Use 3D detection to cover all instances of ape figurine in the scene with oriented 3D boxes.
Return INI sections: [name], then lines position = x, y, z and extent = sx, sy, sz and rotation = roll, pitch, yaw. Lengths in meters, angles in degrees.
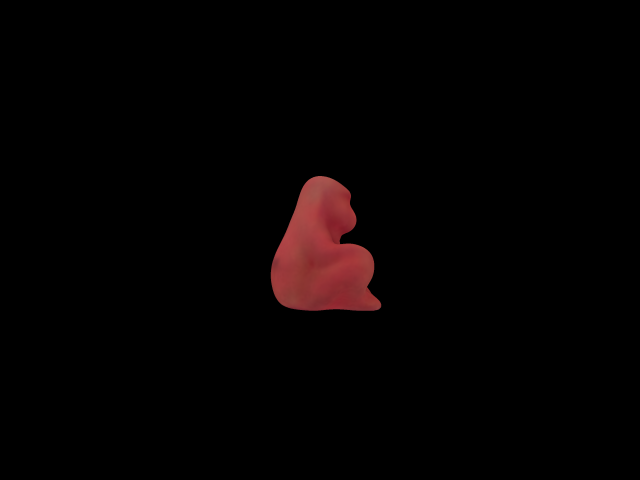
[ape figurine]
position = 0.004, 0.001, 0.400
extent = 0.076, 0.092, 0.078
rotation = 0, 4, -2
